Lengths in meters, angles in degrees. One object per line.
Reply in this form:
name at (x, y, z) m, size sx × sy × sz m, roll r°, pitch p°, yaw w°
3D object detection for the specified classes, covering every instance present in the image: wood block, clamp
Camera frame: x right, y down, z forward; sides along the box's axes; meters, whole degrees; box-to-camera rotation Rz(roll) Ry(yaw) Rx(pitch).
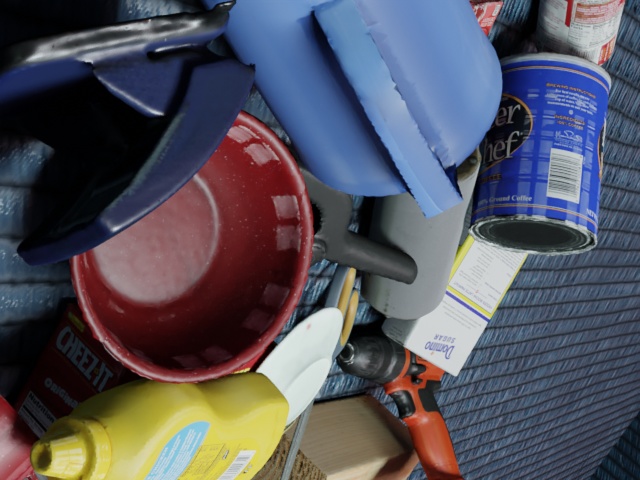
wood block at (0.008, 0.222, 1.057) m, size 0.205 × 0.091 × 0.090 m, roll 4°, pitch 122°, yaw -59°
clamp at (-0.005, 0.001, 0.779) m, size 0.164 × 0.036 × 0.210 m, roll -22°, pitch 141°, yaw -12°

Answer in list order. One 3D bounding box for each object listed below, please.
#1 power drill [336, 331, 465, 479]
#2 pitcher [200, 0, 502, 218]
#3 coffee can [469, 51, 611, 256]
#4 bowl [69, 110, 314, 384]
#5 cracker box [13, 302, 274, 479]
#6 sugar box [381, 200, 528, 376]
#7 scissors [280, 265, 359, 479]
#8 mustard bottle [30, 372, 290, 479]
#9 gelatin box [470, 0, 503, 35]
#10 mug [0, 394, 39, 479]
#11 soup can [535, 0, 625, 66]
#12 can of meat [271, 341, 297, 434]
power drill at (0.088, 0.178, 1.035) m, size 0.057 × 0.188 × 0.184 m, roll -24°, pitch 160°, yaw 28°
pitcher at (0.007, -0.124, 0.540) m, size 0.145 × 0.149 × 0.242 m, roll -64°, pitch 150°, yaw -15°
coffee can at (0.180, -0.068, 0.872) m, size 0.102 × 0.103 × 0.140 m, roll 40°, pitch 56°, yaw -64°
bowl at (-0.083, -0.001, 0.624) m, size 0.161 × 0.055 × 0.162 m, roll -7°, pitch 101°, yaw -37°
cracker box at (-0.147, 0.144, 0.736) m, size 0.164 × 0.072 × 0.214 m, roll 4°, pitch 120°, yaw -60°
sugar box at (0.137, 0.034, 1.017) m, size 0.093 × 0.048 × 0.176 m, roll 34°, pitch 89°, yaw -42°
scissors at (0.002, 0.117, 0.914) m, size 0.096 × 0.016 × 0.202 m, roll 25°, pitch 79°, yaw -75°
mustard bottle at (-0.099, 0.123, 0.636) m, size 0.096 × 0.058 × 0.191 m, roll -49°, pitch 155°, yaw 15°
gelatin box at (0.088, -0.146, 0.776) m, size 0.089 × 0.030 × 0.073 m, roll -15°, pitch 137°, yaw -49°
mug at (-0.200, 0.127, 0.590) m, size 0.081 × 0.117 × 0.093 m, roll -44°, pitch -179°, yaw -23°
soup can at (0.214, -0.195, 0.869) m, size 0.068 × 0.069 × 0.102 m, roll -40°, pitch 152°, yaw -20°
can of meat at (-0.064, 0.141, 0.878) m, size 0.102 × 0.057 × 0.084 m, roll -40°, pitch 153°, yaw -21°
